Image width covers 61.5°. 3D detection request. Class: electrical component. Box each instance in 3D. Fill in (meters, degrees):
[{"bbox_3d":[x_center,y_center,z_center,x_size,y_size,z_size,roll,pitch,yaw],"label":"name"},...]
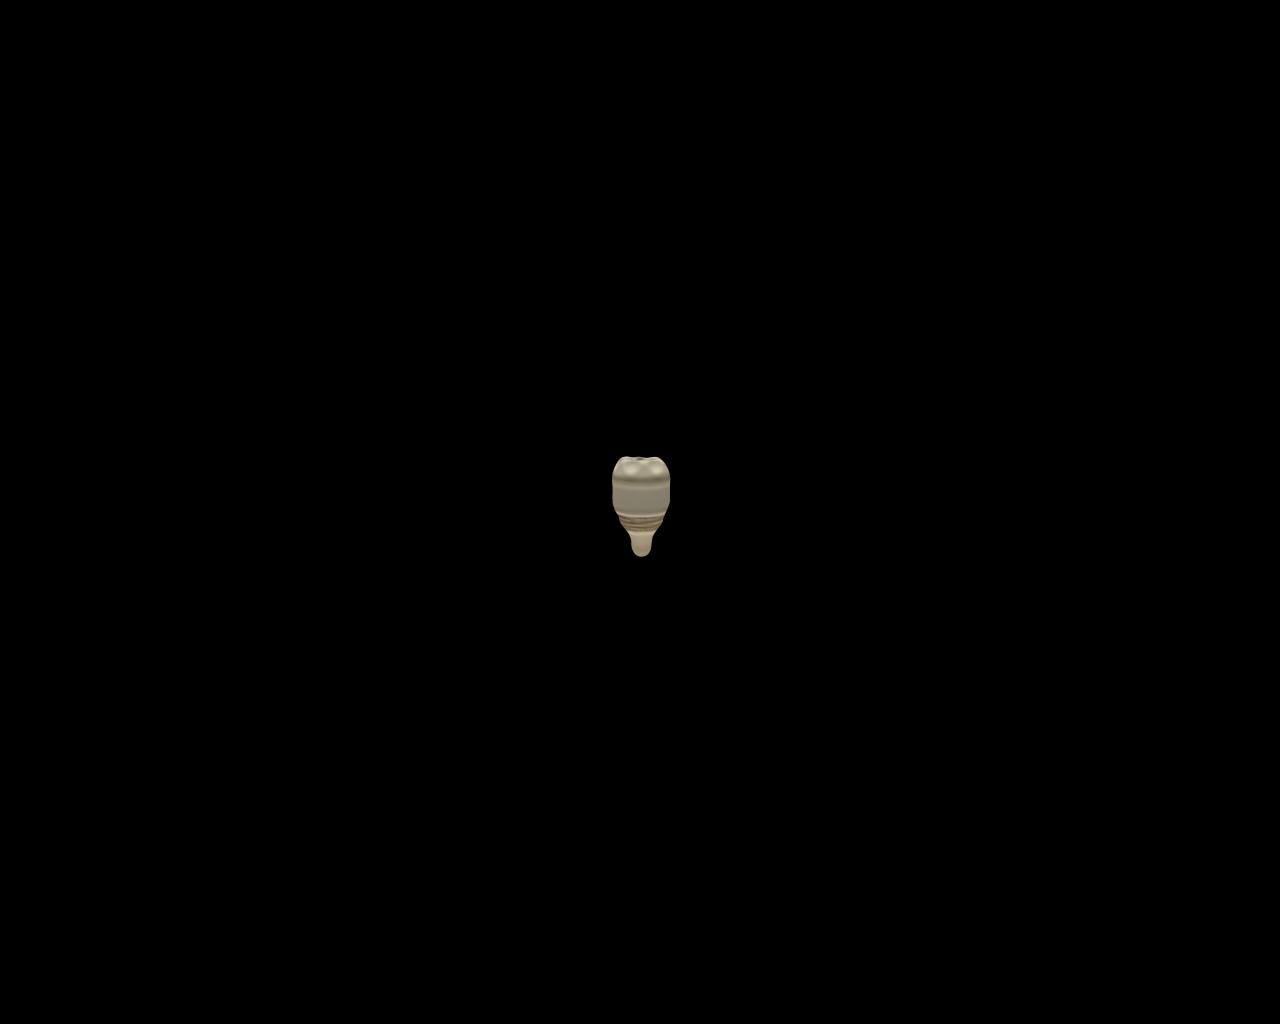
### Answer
[{"bbox_3d":[0.001,-0.003,0.650,0.035,0.061,0.035,0,11,0],"label":"electrical component"}]
